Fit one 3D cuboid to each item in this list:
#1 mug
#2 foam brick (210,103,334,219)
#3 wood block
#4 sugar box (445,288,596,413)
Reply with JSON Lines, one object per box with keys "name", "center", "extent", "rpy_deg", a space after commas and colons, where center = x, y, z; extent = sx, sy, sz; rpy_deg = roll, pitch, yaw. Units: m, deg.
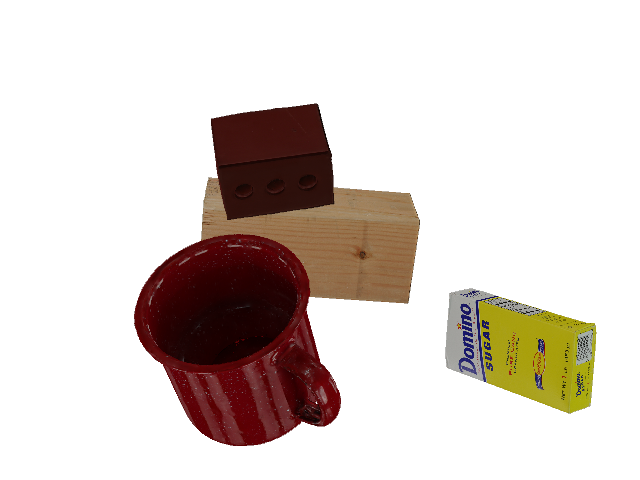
{"name": "mug", "center": [-0.035, 0.062, 0.573], "extent": [0.117, 0.081, 0.093], "rpy_deg": [25, 57, 32]}
{"name": "foam brick", "center": [-0.033, -0.054, 0.735], "extent": [0.078, 0.051, 0.053], "rpy_deg": [-9, -40, -3]}
{"name": "wood block", "center": [-0.014, 0.000, 1.060], "extent": [0.206, 0.091, 0.090], "rpy_deg": [5, 21, -4]}
{"name": "sugar box", "center": [0.215, 0.117, 1.168], "extent": [0.048, 0.093, 0.177], "rpy_deg": [-9, 16, -42]}
